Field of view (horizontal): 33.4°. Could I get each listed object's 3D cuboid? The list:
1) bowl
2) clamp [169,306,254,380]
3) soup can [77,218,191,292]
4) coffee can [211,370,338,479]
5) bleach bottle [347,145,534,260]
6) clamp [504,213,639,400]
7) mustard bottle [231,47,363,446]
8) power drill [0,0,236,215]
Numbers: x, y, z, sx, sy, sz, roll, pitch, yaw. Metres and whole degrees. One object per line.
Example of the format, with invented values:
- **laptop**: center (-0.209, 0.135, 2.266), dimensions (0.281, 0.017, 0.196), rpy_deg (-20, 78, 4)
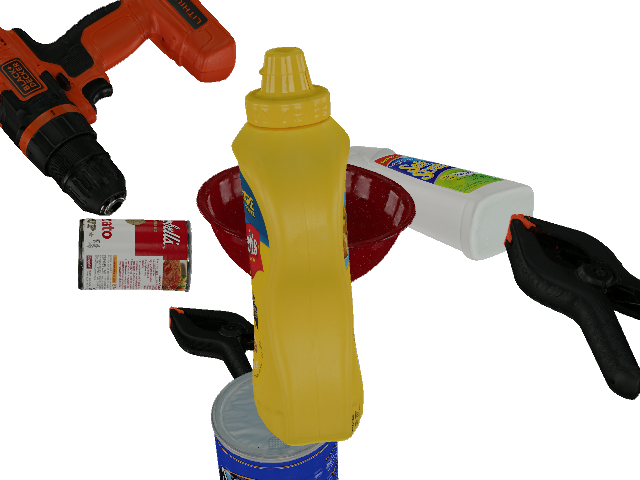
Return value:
- **bowl**: center (-0.011, -0.007, 0.795), dimensions (0.162, 0.055, 0.162), rpy_deg (2, 26, -1)
- **clamp**: center (-0.105, 0.123, 1.260), dimensions (0.210, 0.036, 0.164), rpy_deg (14, 23, 26)
- **soup can**: center (-0.174, 0.014, 0.998), dimensions (0.102, 0.068, 0.068), rpy_deg (1, 0, -11)
- **coffee can**: center (-0.035, 0.192, 0.900), dimensions (0.103, 0.140, 0.103), rpy_deg (-1, 36, 1)
- **bleach bottle**: center (0.092, -0.052, 1.108), dimensions (0.102, 0.068, 0.251), rpy_deg (-17, 28, -40)
- **clamp**: center (0.202, 0.036, 0.746), dimensions (0.120, 0.039, 0.172), rpy_deg (-8, 43, -31)
- **mustard bottle**: center (-0.011, -0.001, 0.537), dimensions (0.058, 0.192, 0.096), rpy_deg (-5, 21, -5)
- **power drill**: center (-0.158, -0.123, 0.824), dimensions (0.187, 0.184, 0.057), rpy_deg (-34, -15, -30)
